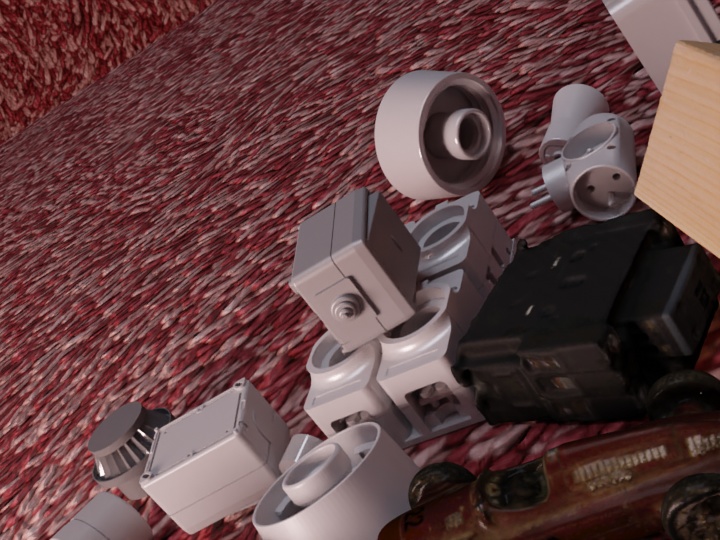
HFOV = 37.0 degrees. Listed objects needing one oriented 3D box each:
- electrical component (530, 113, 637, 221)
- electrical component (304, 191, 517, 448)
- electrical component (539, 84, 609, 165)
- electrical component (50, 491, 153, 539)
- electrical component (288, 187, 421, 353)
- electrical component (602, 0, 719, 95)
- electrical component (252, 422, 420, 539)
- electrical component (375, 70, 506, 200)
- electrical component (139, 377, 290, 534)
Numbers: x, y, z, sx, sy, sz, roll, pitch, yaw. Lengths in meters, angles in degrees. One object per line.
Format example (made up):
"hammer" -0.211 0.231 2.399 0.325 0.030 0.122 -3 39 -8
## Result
"electrical component" 0.153 -0.065 0.749 0.079 0.044 0.077 -26 25 27
"electrical component" 0.036 0.030 0.715 0.105 0.060 0.186 -24 26 27
"electrical component" 0.161 -0.105 0.820 0.044 0.044 0.065 -15 36 42
"electrical component" -0.175 0.185 0.733 0.055 0.055 0.047 -8 32 48
"electrical component" 0.000 0.000 0.663 0.061 0.061 0.096 -30 24 16
"electrical component" 0.221 -0.163 0.752 0.057 0.113 0.078 -32 23 18
"electrical component" -0.010 0.135 0.610 0.099 0.064 0.099 -35 9 7
"electrical component" 0.072 -0.110 0.875 0.060 0.108 0.108 7 48 51
"electrical component" -0.098 0.129 0.717 0.096 0.061 0.061 -30 24 16
